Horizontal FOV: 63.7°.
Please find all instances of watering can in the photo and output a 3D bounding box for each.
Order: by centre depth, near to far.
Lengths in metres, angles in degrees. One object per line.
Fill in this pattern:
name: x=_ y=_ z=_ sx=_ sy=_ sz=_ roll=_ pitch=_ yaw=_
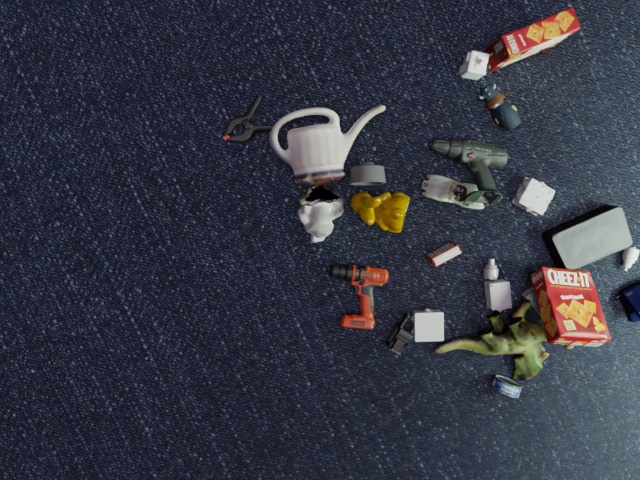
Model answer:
watering can: x=0.030 y=-0.278 z=1.498 sx=0.348 sy=0.104 sz=0.223 roll=-8 pitch=95 yaw=0

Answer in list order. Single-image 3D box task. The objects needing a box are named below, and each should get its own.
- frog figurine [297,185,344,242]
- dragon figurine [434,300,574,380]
frog figurine: x=0.005 y=-0.077 z=1.527 sx=0.138 sy=0.125 sz=0.155 roll=-17 pitch=132 yaw=-11
dragon figurine: x=0.580 y=0.334 z=1.556 sx=0.407 sy=0.124 sz=0.241 roll=-28 pitch=103 yaw=19
